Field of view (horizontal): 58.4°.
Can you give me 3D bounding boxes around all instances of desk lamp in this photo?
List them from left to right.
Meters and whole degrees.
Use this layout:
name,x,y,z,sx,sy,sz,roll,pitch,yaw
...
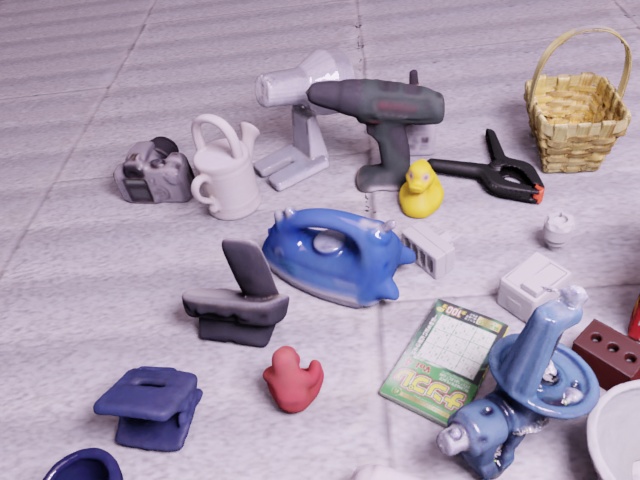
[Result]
name,x,y,z,sx,sy,sz,roll,pitch,yaw
desk lamp,-0.034,-0.233,1.070,0.203,0.214,0.117,-31,47,-21

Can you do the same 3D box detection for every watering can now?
name,x,y,z,sx,sy,sz,roll,pitch,yaw
watering can,-0.169,-0.143,1.014,0.100,0.194,0.173,1,44,11

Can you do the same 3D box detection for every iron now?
name,x,y,z,sx,sy,sz,roll,pitch,yaw
iron,0.008,0.003,0.867,0.257,0.142,0.119,12,47,21

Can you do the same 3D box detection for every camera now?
name,x,y,z,sx,sy,sz,roll,pitch,yaw
camera,-0.312,-0.149,1.114,0.143,0.101,0.137,1,44,11

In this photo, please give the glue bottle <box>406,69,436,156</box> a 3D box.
name,x,y,z,sx,sy,sz,roll,pitch,yaw
glue bottle,0.177,-0.237,1.066,0.078,0.173,0.037,2,44,12

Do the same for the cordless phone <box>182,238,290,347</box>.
name,x,y,z,sx,sy,sz,roll,pitch,yaw
cordless phone,-0.127,0.057,0.801,0.147,0.185,0.094,1,44,12

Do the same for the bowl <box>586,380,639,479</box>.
name,x,y,z,sx,sy,sz,roll,pitch,yaw
bowl,0.365,0.237,0.605,0.167,0.075,0.167,-5,43,5

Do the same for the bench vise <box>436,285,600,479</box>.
name,x,y,z,sx,sy,sz,roll,pitch,yaw
bench vise,0.223,0.158,0.608,0.121,0.220,0.208,26,54,32

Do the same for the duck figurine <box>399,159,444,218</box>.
name,x,y,z,sx,sy,sz,roll,pitch,yaw
duck figurine,0.174,-0.101,0.987,0.077,0.086,0.105,10,46,20

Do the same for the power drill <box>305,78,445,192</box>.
name,x,y,z,sx,sy,sz,roll,pitch,yaw
power drill,0.101,-0.187,1.001,0.229,0.209,0.075,-4,43,6

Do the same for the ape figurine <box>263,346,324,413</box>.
name,x,y,z,sx,sy,sz,roll,pitch,yaw
ape figurine,-0.038,0.171,0.734,0.077,0.092,0.076,4,45,15

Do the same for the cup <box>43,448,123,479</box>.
name,x,y,z,sx,sy,sz,roll,pitch,yaw
cup,-0.258,0.304,0.631,0.091,0.095,0.118,11,47,21

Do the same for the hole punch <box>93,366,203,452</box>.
name,x,y,z,sx,sy,sz,roll,pitch,yaw
hole punch,-0.218,0.203,0.733,0.108,0.091,0.101,2,44,12

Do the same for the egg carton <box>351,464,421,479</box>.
name,x,y,z,sx,sy,sz,roll,pitch,yaw
egg carton,0.089,0.301,0.591,0.150,0.069,0.107,12,47,22
